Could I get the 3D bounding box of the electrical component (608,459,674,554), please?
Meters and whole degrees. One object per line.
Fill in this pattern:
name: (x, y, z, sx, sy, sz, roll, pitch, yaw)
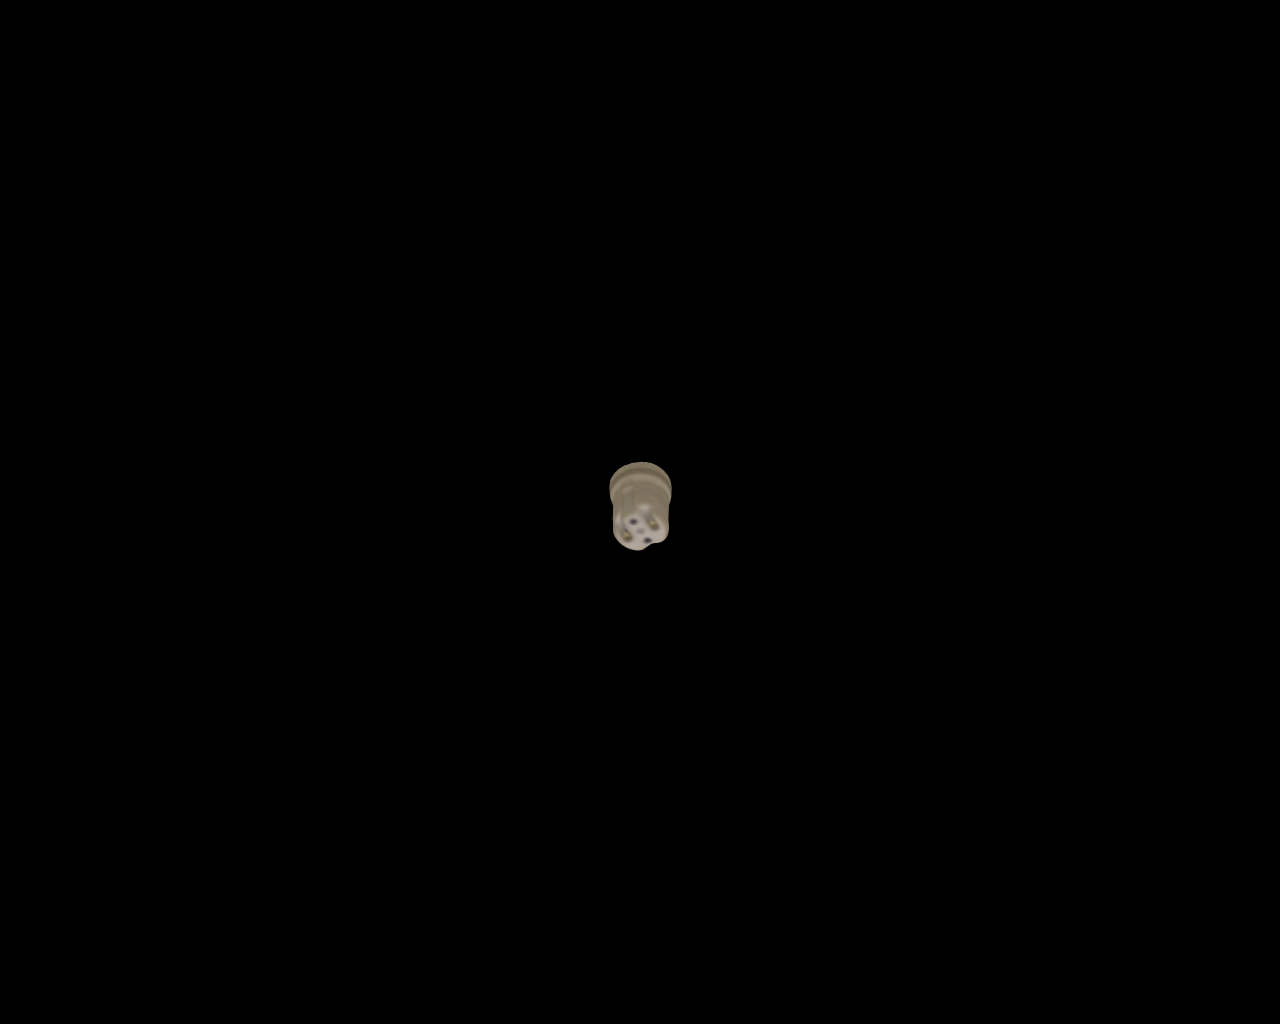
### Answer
electrical component: (0.001, -0.003, 0.650, 0.040, 0.040, 0.046, 0, 41, 0)
